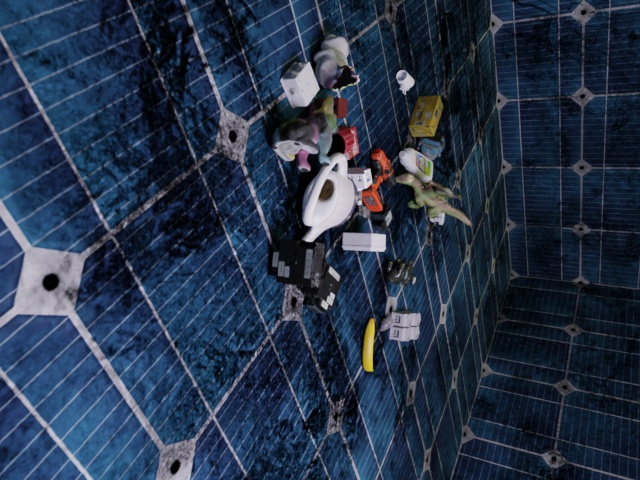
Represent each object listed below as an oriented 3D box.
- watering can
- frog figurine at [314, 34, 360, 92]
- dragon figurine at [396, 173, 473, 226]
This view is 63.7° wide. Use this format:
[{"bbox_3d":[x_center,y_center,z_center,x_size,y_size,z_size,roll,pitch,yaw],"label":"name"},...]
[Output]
[{"bbox_3d":[0.004,-0.071,1.412,0.224,0.104,0.346,4,108,-67],"label":"watering can"},{"bbox_3d":[0.032,-0.501,1.438,0.138,0.121,0.161,-3,60,-51],"label":"frog figurine"},{"bbox_3d":[0.461,-0.157,1.991,0.242,0.409,0.122,178,-64,-83],"label":"dragon figurine"}]
